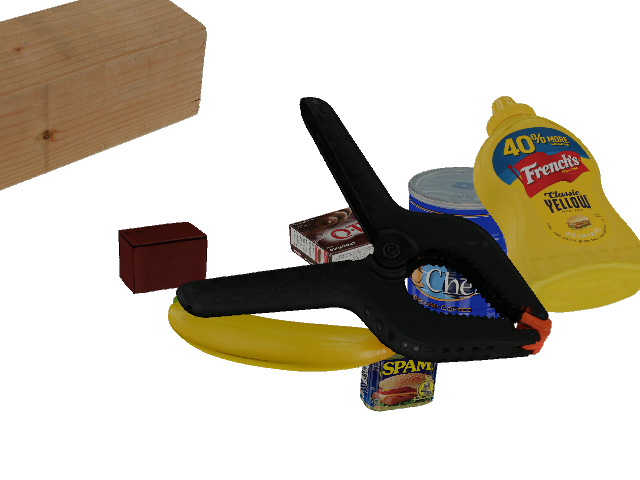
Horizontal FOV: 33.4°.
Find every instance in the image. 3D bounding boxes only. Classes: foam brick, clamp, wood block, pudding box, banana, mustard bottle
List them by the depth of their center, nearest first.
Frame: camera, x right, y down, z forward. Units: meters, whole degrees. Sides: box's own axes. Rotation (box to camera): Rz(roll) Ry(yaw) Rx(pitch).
[{"bbox_3d":[0.031,0.019,0.631,0.210,0.164,0.036,32,-22,14],"label":"clamp"},{"bbox_3d":[0.169,-0.038,0.811,0.096,0.192,0.058,-8,-38,-12],"label":"mustard bottle"},{"bbox_3d":[-0.042,0.071,0.824,0.198,0.037,0.069,11,30,20],"label":"banana"},{"bbox_3d":[-0.200,-0.126,0.854,0.090,0.091,0.205,38,46,28],"label":"wood block"},{"bbox_3d":[-0.158,0.016,1.070,0.078,0.051,0.053,-8,21,-25],"label":"foam brick"},{"bbox_3d":[0.034,-0.001,1.215,0.113,0.039,0.090,-19,30,-26],"label":"pudding box"}]

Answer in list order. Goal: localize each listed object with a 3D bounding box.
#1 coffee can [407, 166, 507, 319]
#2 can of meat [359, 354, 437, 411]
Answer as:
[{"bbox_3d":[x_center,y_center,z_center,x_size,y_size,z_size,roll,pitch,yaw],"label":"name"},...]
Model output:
[{"bbox_3d":[0.132,0.013,0.999,0.103,0.140,0.103,-1,22,0],"label":"coffee can"},{"bbox_3d":[0.103,0.171,1.394,0.102,0.084,0.057,-4,25,-18],"label":"can of meat"}]
